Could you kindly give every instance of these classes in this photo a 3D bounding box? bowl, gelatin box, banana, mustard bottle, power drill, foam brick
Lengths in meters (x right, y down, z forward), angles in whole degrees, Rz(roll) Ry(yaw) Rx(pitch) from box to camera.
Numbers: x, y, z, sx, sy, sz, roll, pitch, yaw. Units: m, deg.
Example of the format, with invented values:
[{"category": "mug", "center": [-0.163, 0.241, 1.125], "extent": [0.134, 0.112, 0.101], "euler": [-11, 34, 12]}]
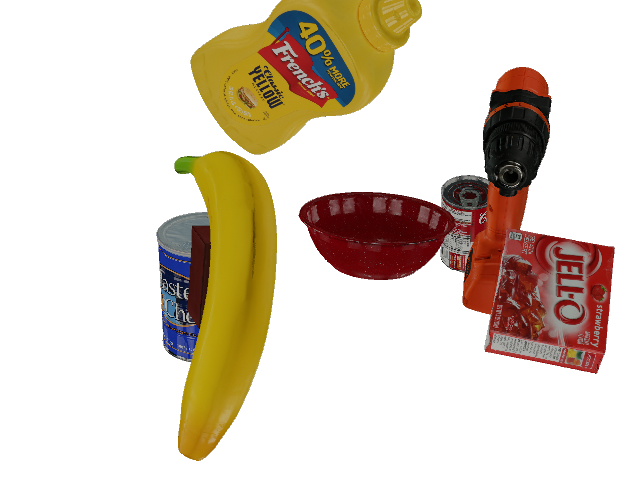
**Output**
[{"category": "bowl", "center": [0.057, -0.001, 1.106], "extent": [0.162, 0.055, 0.162], "euler": [2, 20, -1]}, {"category": "gelatin box", "center": [0.151, 0.037, 0.698], "extent": [0.073, 0.089, 0.030], "euler": [11, -38, 10]}, {"category": "banana", "center": [-0.052, 0.021, 0.592], "extent": [0.037, 0.198, 0.070], "euler": [19, -40, -31]}, {"category": "mustard bottle", "center": [-0.004, -0.133, 0.776], "extent": [0.192, 0.096, 0.058], "euler": [-19, 19, 42]}, {"category": "power drill", "center": [0.157, -0.033, 0.895], "extent": [0.057, 0.188, 0.184], "euler": [10, 31, 10]}, {"category": "foam brick", "center": [-0.082, 0.031, 0.906], "extent": [0.053, 0.078, 0.051], "euler": [0, 15, -19]}]

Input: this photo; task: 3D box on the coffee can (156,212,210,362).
[{"category": "coffee can", "center": [-0.130, 0.052, 1.204], "extent": [0.103, 0.140, 0.103], "euler": [1, 26, -1]}]

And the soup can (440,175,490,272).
[{"category": "soup can", "center": [0.181, -0.019, 1.310], "extent": [0.068, 0.102, 0.068], "euler": [-2, 37, 2]}]
